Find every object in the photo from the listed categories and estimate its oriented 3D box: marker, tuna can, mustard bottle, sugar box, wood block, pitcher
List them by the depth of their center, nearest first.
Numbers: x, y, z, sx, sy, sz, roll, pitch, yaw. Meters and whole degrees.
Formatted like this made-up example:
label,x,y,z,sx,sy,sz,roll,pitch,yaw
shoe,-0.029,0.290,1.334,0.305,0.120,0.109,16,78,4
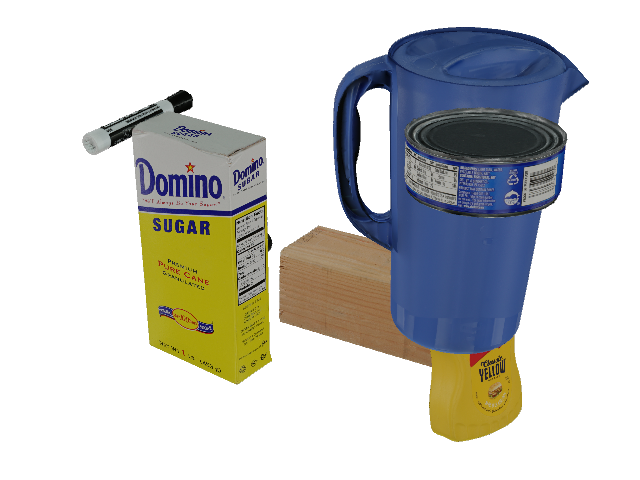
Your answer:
label,x,y,z,sx,sy,sz,roll,pitch,yaw
tuna can,0.088,-0.043,0.574,0.086,0.034,0.086,0,24,0
sugar box,-0.083,0.005,0.750,0.093,0.176,0.048,18,34,33
pitcher,0.103,-0.036,0.836,0.149,0.243,0.144,23,35,35
marker,-0.154,-0.104,0.920,0.020,0.020,0.120,0,25,41
mustard bottle,0.139,0.081,0.980,0.096,0.191,0.058,-16,18,-32
wood block,0.065,0.060,1.156,0.206,0.091,0.090,15,27,26

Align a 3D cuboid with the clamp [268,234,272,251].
label,x,y,z,sx,sy,sz,roll,pitch,yaw
clamp,-0.126,0.036,1.241,0.120,0.039,0.171,-2,39,12
